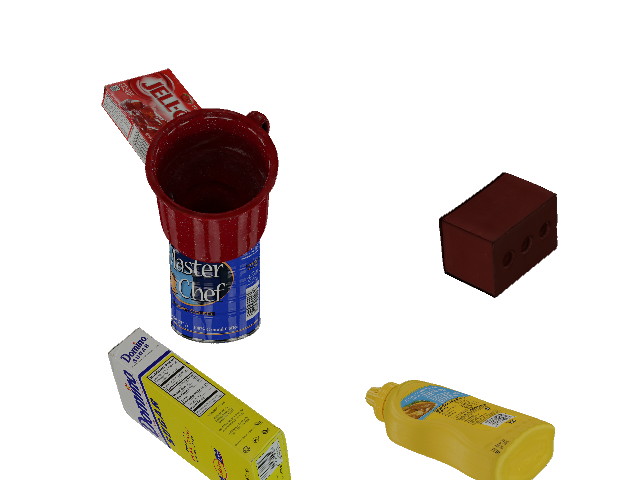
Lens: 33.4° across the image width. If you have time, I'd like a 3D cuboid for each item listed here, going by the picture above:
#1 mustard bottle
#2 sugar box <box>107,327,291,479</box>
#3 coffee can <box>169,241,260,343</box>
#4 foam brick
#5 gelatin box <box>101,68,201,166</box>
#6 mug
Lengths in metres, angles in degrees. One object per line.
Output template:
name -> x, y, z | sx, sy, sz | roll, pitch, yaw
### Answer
mustard bottle -> 0.120, 0.177, 1.026 | 0.192, 0.058, 0.096 | 16, 23, 41
sugar box -> -0.105, 0.157, 0.920 | 0.176, 0.093, 0.048 | 27, 53, 29
coffee can -> -0.117, 0.029, 1.186 | 0.103, 0.140, 0.103 | 1, 23, -1
foam brick -> 0.133, -0.005, 0.790 | 0.078, 0.053, 0.051 | -35, 42, -30
gelatin box -> -0.150, -0.116, 0.995 | 0.073, 0.089, 0.030 | -22, -26, -35
mug -> -0.073, -0.045, 0.785 | 0.093, 0.117, 0.081 | 26, -27, 10
